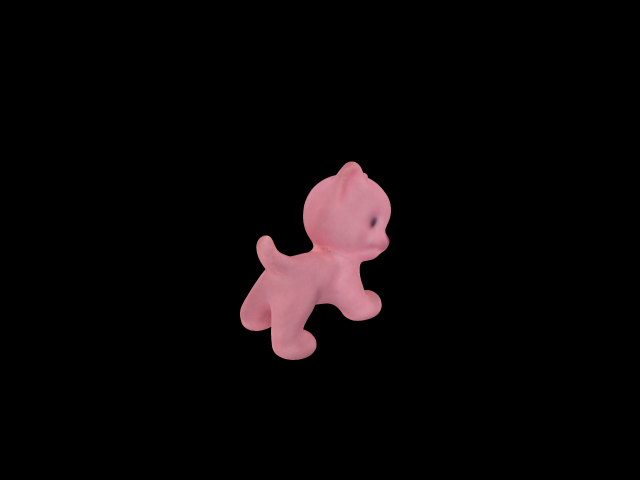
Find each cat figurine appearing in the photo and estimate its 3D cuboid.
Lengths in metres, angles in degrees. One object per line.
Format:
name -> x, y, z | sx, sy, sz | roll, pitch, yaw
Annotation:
cat figurine -> 0.004, 0.001, 0.400 | 0.067, 0.118, 0.128 | 25, 37, 39
